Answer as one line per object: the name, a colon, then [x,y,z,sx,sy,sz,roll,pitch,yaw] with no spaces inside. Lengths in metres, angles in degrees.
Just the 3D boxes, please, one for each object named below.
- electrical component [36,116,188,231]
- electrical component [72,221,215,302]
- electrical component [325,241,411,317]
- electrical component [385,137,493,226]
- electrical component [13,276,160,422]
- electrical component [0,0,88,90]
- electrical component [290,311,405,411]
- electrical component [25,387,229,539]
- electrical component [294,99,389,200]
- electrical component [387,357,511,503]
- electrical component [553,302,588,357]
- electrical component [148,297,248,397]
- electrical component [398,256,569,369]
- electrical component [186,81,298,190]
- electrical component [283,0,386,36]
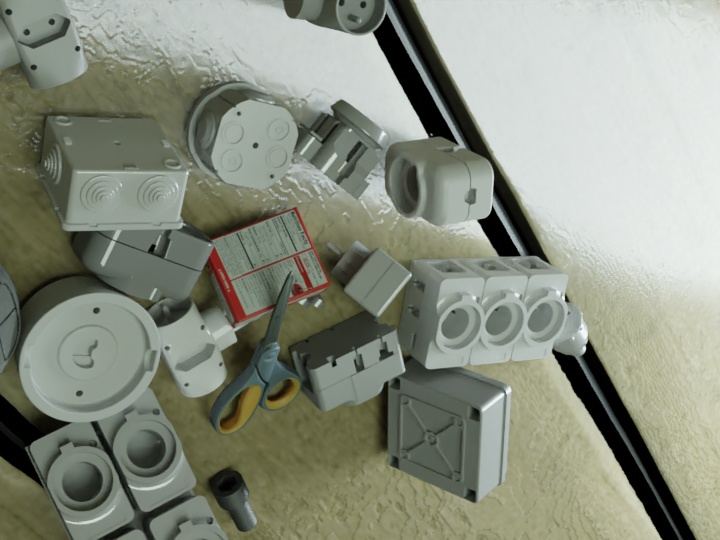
electrical component: [-0.179,-0.072,0.779,0.100,0.099,0.048,-2,125,-30]
electrical component: [-0.170,-0.015,0.836,0.095,0.054,0.059,22,99,-36]
electrical component: [0.000,0.000,0.939,0.076,0.083,0.047,39,88,1]
electrical component: [0.063,-0.076,0.922,0.059,0.095,0.053,-11,117,-26]
electrical component: [-0.217,0.057,0.836,0.108,0.060,0.108,-13,117,-26]
electrical component: [-0.238,-0.160,0.737,0.079,0.043,0.077,-28,123,-17]
electrical component: [-0.010,0.085,0.979,0.089,0.050,0.055,-25,121,-20]
electrical component: [-0.178,0.201,0.863,0.105,0.060,0.186,-26,88,-22]
electrical component: [-0.013,-0.103,0.889,0.078,0.058,0.057,37,93,-37]
electrical component: [0.083,0.149,1.023,0.056,0.109,0.108,-28,126,-46]
electrical component: [0.215,0.067,1.111,0.048,0.048,0.062,-46,133,-6]
electrical component: [-0.130,0.054,0.898,0.079,0.043,0.077,-31,124,-16]
electrical component: [0.120,0.040,1.030,0.150,0.062,0.089,-2,112,-30]
electrical component: [-0.092,-0.104,0.845,0.080,0.051,0.080,-13,117,-26]
electrical component: [-0.033,-0.208,0.818,0.079,0.077,0.043,-2,113,-30]
